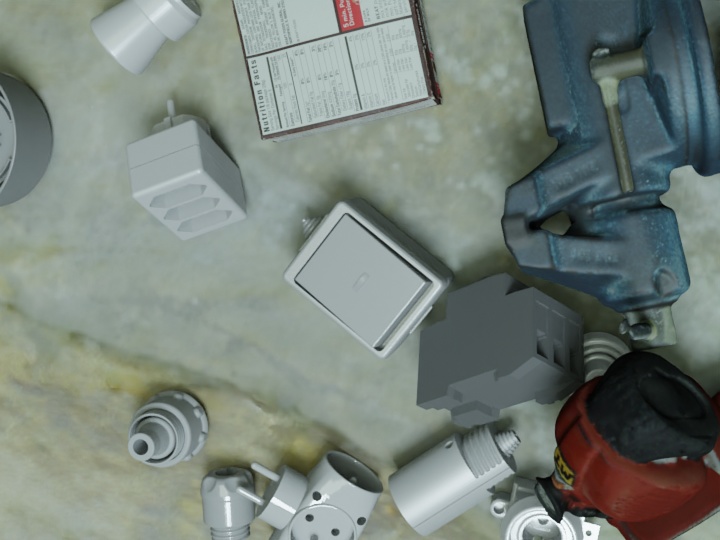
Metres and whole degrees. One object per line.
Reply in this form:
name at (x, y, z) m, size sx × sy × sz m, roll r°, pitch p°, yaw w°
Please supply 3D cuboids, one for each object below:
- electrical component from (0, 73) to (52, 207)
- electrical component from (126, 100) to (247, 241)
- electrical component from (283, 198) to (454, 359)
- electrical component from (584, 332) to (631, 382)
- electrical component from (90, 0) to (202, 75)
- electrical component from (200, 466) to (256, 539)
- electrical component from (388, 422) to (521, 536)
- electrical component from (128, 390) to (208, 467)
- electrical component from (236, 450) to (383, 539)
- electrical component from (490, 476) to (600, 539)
electrical component at (-0.250, -0.084, 0.690) m, size 0.099 × 0.064 × 0.099 m, roll 1°, pitch 95°, yaw 11°
electrical component at (-0.109, -0.070, 0.667) m, size 0.047 × 0.065 × 0.076 m, roll -19°, pitch 62°, yaw 12°
electrical component at (0.000, 0.000, 0.650) m, size 0.096 × 0.061 × 0.061 m, roll 39°, pitch 101°, yaw 5°
electrical component at (0.139, 0.060, 0.627) m, size 0.043 × 0.062 × 0.043 m, roll 1°, pitch 96°, yaw 11°
electrical component at (-0.133, -0.156, 0.670) m, size 0.055 × 0.045 × 0.045 m, roll -38°, pitch 87°, yaw 12°
electrical component at (-0.084, 0.160, 0.696) m, size 0.035 × 0.035 × 0.061 m, roll -1°, pitch 97°, yaw 11°
electrical component at (0.062, 0.123, 0.658) m, size 0.081 × 0.043 × 0.043 m, roll -35°, pitch 88°, yaw 12°
electrical component at (-0.128, 0.105, 0.685) m, size 0.048 × 0.062 × 0.048 m, roll 1°, pitch 95°, yaw 11°
electrical component at (-0.039, 0.148, 0.675) m, size 0.079 × 0.044 × 0.077 m, roll 31°, pitch 101°, yaw -8°
electrical component at (0.110, 0.154, 0.645) m, size 0.066 × 0.055 × 0.048 m, roll 12°, pitch 98°, yaw 10°
